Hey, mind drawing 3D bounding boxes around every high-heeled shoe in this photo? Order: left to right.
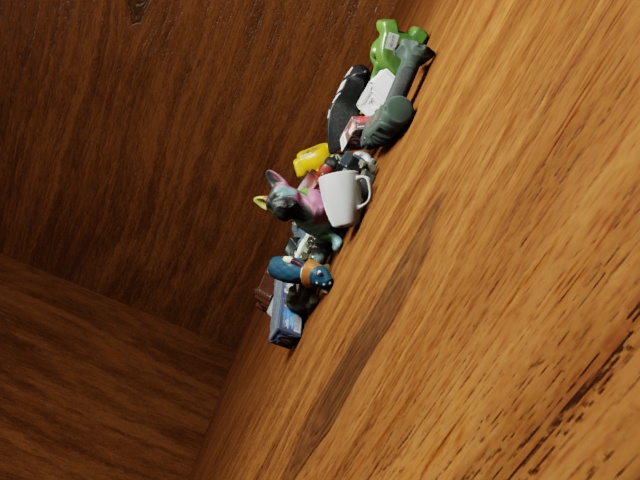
[{"bbox_3d":[0.064,-0.332,1.366,0.248,0.086,0.145,-64,10,2],"label":"high-heeled shoe"}]

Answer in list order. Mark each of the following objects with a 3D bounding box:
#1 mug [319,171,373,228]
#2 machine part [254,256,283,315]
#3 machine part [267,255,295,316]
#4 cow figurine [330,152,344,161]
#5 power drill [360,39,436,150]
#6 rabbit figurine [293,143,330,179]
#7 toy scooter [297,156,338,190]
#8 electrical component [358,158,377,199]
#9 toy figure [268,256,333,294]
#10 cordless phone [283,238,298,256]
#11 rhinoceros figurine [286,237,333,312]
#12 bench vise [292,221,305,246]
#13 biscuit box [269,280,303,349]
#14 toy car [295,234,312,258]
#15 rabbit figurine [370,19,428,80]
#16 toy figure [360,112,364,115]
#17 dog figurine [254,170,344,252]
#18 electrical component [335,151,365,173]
[{"bbox_3d":[0.057,-0.080,1.072,0.081,0.110,0.107,-4,-94,-65],"label":"mug"},{"bbox_3d":[-0.110,0.129,1.508,0.179,0.056,0.179,-44,-31,-36],"label":"machine part"},{"bbox_3d":[-0.074,0.130,1.420,0.079,0.079,0.243,-125,59,-83],"label":"machine part"},{"bbox_3d":[0.053,-0.182,1.403,0.068,0.098,0.167,-68,11,-9],"label":"cow figurine"},{"bbox_3d":[0.148,-0.291,1.098,0.207,0.086,0.232,-63,8,-1],"label":"power drill"},{"bbox_3d":[0.020,-0.199,1.613,0.162,0.173,0.122,-20,17,7],"label":"rabbit figurine"},{"bbox_3d":[-0.019,-0.119,1.332,0.135,0.075,0.184,-57,2,-29],"label":"toy scooter"},{"bbox_3d":[0.088,-0.126,1.146,0.078,0.045,0.102,-89,24,-72],"label":"electrical component"},{"bbox_3d":[-0.036,0.067,1.117,0.064,0.155,0.058,51,-125,-52],"label":"toy figure"},{"bbox_3d":[-0.073,0.099,1.628,0.146,0.089,0.184,125,156,-61],"label":"cordless phone"},{"bbox_3d":[-0.018,0.074,1.219,0.112,0.073,0.190,102,-173,-68],"label":"rhinoceros figurine"},{"bbox_3d":[-0.009,-0.084,1.504,0.223,0.129,0.240,165,125,-79],"label":"bench vise"},{"bbox_3d":[-0.076,0.153,1.259,0.062,0.059,0.203,-54,22,39],"label":"biscuit box"},{"bbox_3d":[-0.003,-0.004,1.328,0.056,0.073,0.201,-71,7,-67],"label":"toy car"},{"bbox_3d":[0.174,-0.441,1.298,0.170,0.121,0.159,-122,35,-70],"label":"rabbit figurine"},{"bbox_3d":[0.137,-0.362,1.464,0.180,0.082,0.089,-64,4,2],"label":"toy figure"},{"bbox_3d":[-0.030,-0.081,1.184,0.108,0.219,0.192,-60,9,27],"label":"dog figurine"},{"bbox_3d":[0.075,-0.164,1.226,0.048,0.075,0.119,-56,-5,-35],"label":"electrical component"}]
